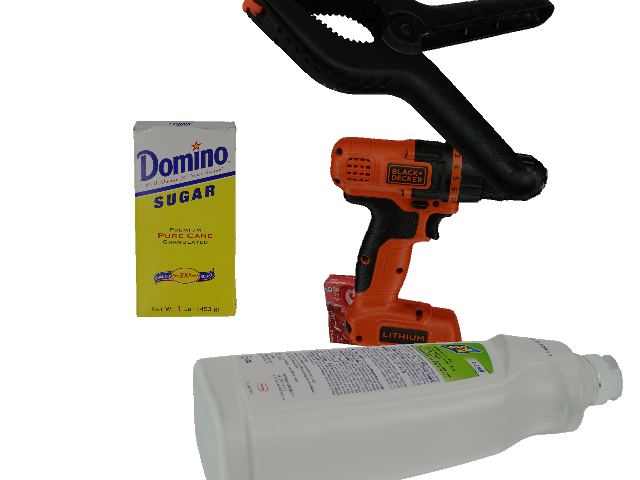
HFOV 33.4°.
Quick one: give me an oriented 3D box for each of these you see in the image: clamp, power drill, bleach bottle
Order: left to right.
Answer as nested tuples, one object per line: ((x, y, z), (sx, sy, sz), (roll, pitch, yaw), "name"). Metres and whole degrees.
((0.053, -0.114, 0.673), (0.209, 0.164, 0.036), (12, -33, -12), "clamp")
((0.058, 0.096, 0.611), (0.250, 0.068, 0.103), (-5, 20, -14), "bleach bottle")
((0.096, 0.003, 0.932), (0.184, 0.188, 0.057), (6, 17, 5), "power drill")

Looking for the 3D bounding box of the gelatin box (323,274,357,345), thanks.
((0.046, 0.087, 1.320), (0.073, 0.089, 0.030), (4, 29, 19), "gelatin box")

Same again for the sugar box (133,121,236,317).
((-0.123, -0.020, 0.974), (0.093, 0.176, 0.048), (-1, 15, -5), "sugar box")
